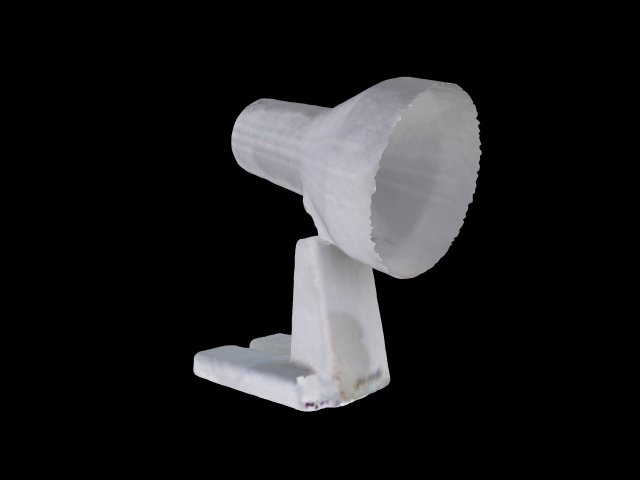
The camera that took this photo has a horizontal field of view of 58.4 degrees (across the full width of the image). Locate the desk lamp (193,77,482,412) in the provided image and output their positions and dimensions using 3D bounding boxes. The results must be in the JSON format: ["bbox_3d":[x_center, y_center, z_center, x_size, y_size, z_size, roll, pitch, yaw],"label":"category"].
[{"bbox_3d":[0.004,0.001,0.400,0.202,0.213,0.118,2,3,41],"label":"desk lamp"}]
